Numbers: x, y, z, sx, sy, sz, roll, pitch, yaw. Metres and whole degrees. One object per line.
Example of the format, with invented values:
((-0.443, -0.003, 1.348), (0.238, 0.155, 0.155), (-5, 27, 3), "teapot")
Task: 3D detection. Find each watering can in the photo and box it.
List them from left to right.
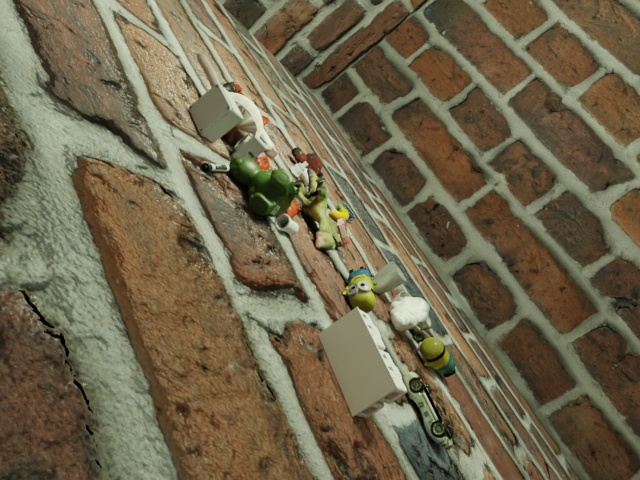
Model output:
((-0.259, -0.385, 1.483), (0.344, 0.103, 0.228), (50, 15, -15), "watering can")

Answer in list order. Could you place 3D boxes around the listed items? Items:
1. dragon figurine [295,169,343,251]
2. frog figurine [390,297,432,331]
((0.005, -0.083, 1.659), (0.417, 0.122, 0.240), (-81, 149, -68), "dragon figurine")
((0.277, 0.234, 1.653), (0.138, 0.123, 0.158), (20, -3, 45), "frog figurine")
